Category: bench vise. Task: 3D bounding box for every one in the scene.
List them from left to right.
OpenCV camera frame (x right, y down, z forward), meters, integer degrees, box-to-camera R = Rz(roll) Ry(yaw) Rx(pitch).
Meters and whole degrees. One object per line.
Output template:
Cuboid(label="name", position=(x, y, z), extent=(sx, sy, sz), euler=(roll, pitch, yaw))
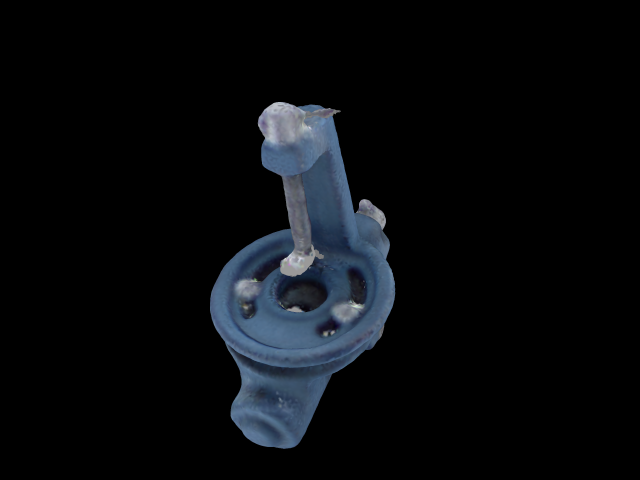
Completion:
Cuboid(label="bench vise", position=(-0.008, 0.001, 0.401), extent=(0.121, 0.220, 0.207), euler=(2, 27, 5))
